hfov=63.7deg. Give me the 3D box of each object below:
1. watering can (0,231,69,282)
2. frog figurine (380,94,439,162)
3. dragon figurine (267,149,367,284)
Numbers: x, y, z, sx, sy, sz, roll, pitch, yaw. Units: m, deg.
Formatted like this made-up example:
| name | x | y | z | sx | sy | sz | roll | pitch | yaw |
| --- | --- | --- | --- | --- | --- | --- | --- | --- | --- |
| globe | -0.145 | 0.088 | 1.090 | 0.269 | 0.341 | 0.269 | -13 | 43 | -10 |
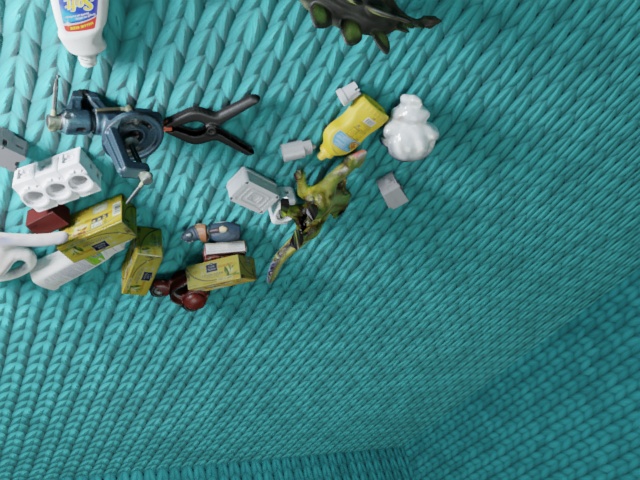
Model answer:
| name | x | y | z | sx | sy | sz | roll | pitch | yaw |
| --- | --- | --- | --- | --- | --- | --- | --- | --- | --- |
| watering can | -0.741 | 0.015 | 1.154 | 0.344 | 0.106 | 0.222 | -24 | 144 | 30 |
| frog figurine | 0.223 | -0.268 | 1.238 | 0.137 | 0.125 | 0.156 | 11 | 147 | -6 |
| dragon figurine | 0.004 | -0.068 | 1.345 | 0.244 | 0.124 | 0.402 | -14 | 139 | -50 |
